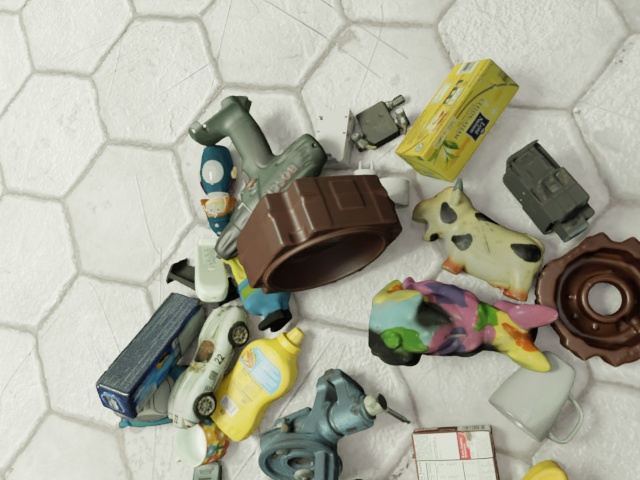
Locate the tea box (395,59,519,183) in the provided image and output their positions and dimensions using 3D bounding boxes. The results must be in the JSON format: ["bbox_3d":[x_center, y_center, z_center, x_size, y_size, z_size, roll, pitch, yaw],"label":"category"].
[{"bbox_3d":[0.199,-0.175,0.793,0.068,0.098,0.169,34,93,-21],"label":"tea box"}]

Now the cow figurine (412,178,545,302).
[{"bbox_3d":[0.225,-0.005,0.775,0.195,0.085,0.127,26,87,15],"label":"cow figurine"}]

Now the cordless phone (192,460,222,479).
[{"bbox_3d":[-0.137,0.431,0.820,0.147,0.088,0.184,-11,60,14],"label":"cordless phone"}]

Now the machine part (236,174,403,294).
[{"bbox_3d":[-0.002,-0.002,0.760,0.201,0.201,0.087,-48,56,51],"label":"machine part"}]

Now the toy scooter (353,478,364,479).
[{"bbox_3d":[0.057,0.442,0.759,0.135,0.075,0.184,-40,78,6],"label":"toy scooter"}]

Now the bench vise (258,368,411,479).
[{"bbox_3d":[0.002,0.307,0.740,0.224,0.128,0.241,-21,35,20],"label":"bench vise"}]

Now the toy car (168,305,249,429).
[{"bbox_3d":[-0.175,0.194,0.837,0.074,0.056,0.202,-7,51,49],"label":"toy car"}]

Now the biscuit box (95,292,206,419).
[{"bbox_3d":[-0.257,0.173,0.835,0.063,0.059,0.203,15,41,17],"label":"biscuit box"}]

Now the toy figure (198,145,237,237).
[{"bbox_3d":[-0.175,-0.082,0.916,0.064,0.057,0.154,-10,80,36],"label":"toy figure"}]

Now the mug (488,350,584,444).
[{"bbox_3d":[0.302,0.210,0.722,0.110,0.080,0.107,35,84,25],"label":"mug"}]

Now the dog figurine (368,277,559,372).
[{"bbox_3d":[0.194,0.118,0.717,0.219,0.191,0.108,7,98,28],"label":"dog figurine"}]

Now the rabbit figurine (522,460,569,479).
[{"bbox_3d":[0.295,0.368,0.678,0.173,0.121,0.162,1,78,17],"label":"rabbit figurine"}]

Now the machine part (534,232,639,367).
[{"bbox_3d":[0.387,0.080,0.731,0.180,0.056,0.179,-2,81,14],"label":"machine part"}]

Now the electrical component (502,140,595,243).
[{"bbox_3d":[0.314,-0.061,0.742,0.058,0.115,0.134,-36,72,10],"label":"electrical component"}]

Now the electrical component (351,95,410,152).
[{"bbox_3d":[0.097,-0.183,0.859,0.102,0.045,0.078,-22,78,12],"label":"electrical component"}]

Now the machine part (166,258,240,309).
[{"bbox_3d":[-0.197,0.073,0.893,0.139,0.084,0.039,23,119,29],"label":"machine part"}]

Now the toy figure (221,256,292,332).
[{"bbox_3d":[-0.096,0.054,0.860,0.089,0.082,0.180,-27,68,-7],"label":"toy figure"}]

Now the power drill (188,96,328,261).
[{"bbox_3d":[-0.119,-0.110,0.834,0.232,0.086,0.207,-39,66,4],"label":"power drill"}]

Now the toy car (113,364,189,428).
[{"bbox_3d":[-0.278,0.253,0.869,0.162,0.103,0.109,-4,81,17],"label":"toy car"}]
